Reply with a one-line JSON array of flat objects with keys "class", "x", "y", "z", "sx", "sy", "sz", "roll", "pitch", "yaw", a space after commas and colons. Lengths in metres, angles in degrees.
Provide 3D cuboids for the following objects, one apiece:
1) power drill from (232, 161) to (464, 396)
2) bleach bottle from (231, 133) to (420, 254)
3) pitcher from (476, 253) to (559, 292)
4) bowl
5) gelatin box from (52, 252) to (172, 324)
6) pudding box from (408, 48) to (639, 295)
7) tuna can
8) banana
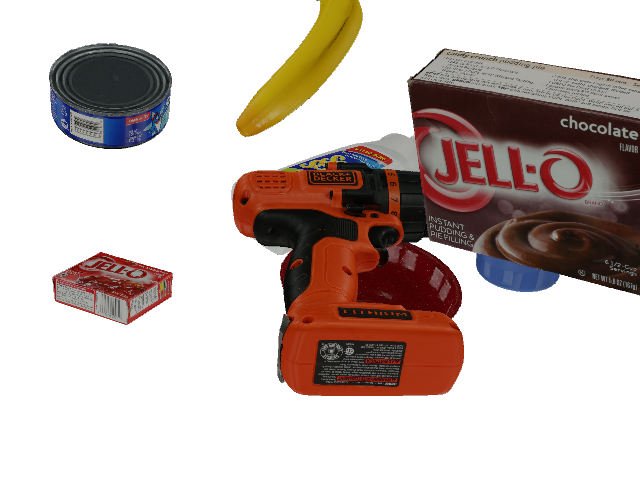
[{"class": "power drill", "x": 0.038, "y": 0.017, "z": 0.680, "sx": 0.184, "sy": 0.057, "sz": 0.187, "roll": -1, "pitch": 35, "yaw": -5}, {"class": "bleach bottle", "x": 0.025, "y": -0.072, "z": 1.257, "sx": 0.250, "sy": 0.068, "sz": 0.103, "roll": -27, "pitch": 44, "yaw": -28}, {"class": "pitcher", "x": 0.253, "y": -0.059, "z": 1.322, "sx": 0.149, "sy": 0.243, "sz": 0.145, "roll": 4, "pitch": 27, "yaw": 1}, {"class": "bowl", "x": 0.042, "y": 0.057, "z": 0.949, "sx": 0.162, "sy": 0.055, "sz": 0.162, "roll": 5, "pitch": 31, "yaw": -4}, {"class": "gelatin box", "x": -0.198, "y": 0.043, "z": 1.019, "sx": 0.089, "sy": 0.030, "sz": 0.073, "roll": 15, "pitch": 25, "yaw": 24}, {"class": "pudding box", "x": 0.098, "y": -0.032, "z": 0.475, "sx": 0.114, "sy": 0.090, "sz": 0.039, "roll": 14, "pitch": 44, "yaw": 31}, {"class": "tuna can", "x": -0.150, "y": -0.104, "z": 0.765, "sx": 0.086, "sy": 0.034, "sz": 0.086, "roll": 6, "pitch": 43, "yaw": -5}, {"class": "banana", "x": -0.007, "y": -0.158, "z": 0.899, "sx": 0.070, "sy": 0.197, "sz": 0.037, "roll": -19, "pitch": -57, "yaw": 42}]
